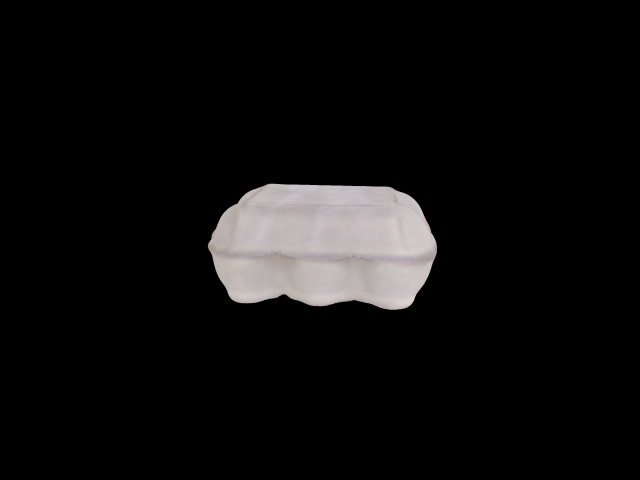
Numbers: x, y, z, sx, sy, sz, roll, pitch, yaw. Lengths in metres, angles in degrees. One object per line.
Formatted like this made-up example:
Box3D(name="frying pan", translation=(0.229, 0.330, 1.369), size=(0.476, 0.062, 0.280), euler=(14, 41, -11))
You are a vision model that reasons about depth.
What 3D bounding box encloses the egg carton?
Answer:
Box3D(name="egg carton", translation=(0.004, 0.001, 0.400), size=(0.150, 0.069, 0.107), euler=(1, 15, 5))
